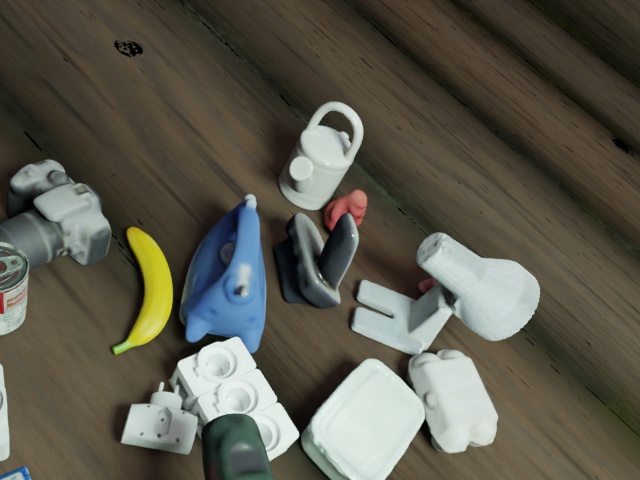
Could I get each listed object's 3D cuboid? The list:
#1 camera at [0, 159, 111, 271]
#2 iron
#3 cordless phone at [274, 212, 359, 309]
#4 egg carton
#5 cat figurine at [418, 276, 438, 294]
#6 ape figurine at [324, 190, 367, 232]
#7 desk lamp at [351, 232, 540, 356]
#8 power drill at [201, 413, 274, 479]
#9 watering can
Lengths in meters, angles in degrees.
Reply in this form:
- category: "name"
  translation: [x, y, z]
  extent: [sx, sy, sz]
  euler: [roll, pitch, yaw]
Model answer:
- category: "camera"
  translation: [-0.360, -0.026, 0.732]
  extent: [0.143, 0.100, 0.137]
  euler: [43, 46, 11]
- category: "iron"
  translation: [-0.115, 0.019, 0.800]
  extent: [0.119, 0.141, 0.258]
  euler: [14, 48, -18]
- category: "cordless phone"
  translation: [0.008, 0.003, 0.850]
  extent: [0.094, 0.185, 0.147]
  euler: [0, 53, -29]
- category: "egg carton"
  translation: [0.190, 0.233, 0.837]
  extent: [0.107, 0.069, 0.150]
  euler: [-1, 54, -29]
- category: "cat figurine"
  translation: [0.230, 0.063, 0.969]
  extent: [0.128, 0.117, 0.067]
  euler: [-18, 63, -38]
- category: "ape figurine"
  translation: [0.050, -0.049, 0.984]
  extent: [0.078, 0.092, 0.076]
  euler: [-10, 58, -34]
- category: "desk lamp"
  translation: [0.183, 0.086, 0.856]
  extent: [0.203, 0.213, 0.118]
  euler: [22, 45, -10]
- category: "power drill"
  translation: [-0.082, 0.294, 0.536]
  extent: [0.076, 0.208, 0.229]
  euler: [3, 52, -26]
- category: "watering can"
  translation: [0.006, -0.143, 0.968]
  extent: [0.101, 0.194, 0.173]
  euler: [22, 45, -10]
